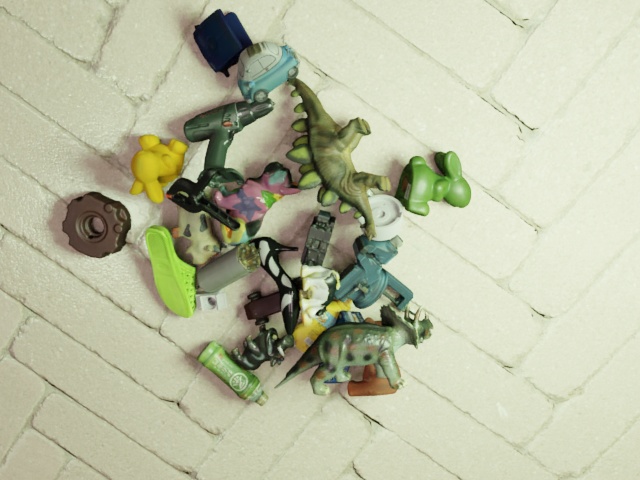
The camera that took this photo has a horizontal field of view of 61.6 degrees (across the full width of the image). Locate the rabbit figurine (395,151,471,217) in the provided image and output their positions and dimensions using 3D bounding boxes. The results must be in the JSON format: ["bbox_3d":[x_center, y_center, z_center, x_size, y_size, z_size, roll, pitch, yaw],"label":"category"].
[{"bbox_3d":[0.280,-0.133,1.279,0.170,0.121,0.159,8,97,-14],"label":"rabbit figurine"}]

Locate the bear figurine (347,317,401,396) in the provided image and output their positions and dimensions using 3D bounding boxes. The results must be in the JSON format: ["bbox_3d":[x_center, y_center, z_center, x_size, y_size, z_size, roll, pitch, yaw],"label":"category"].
[{"bbox_3d":[0.140,0.301,1.390,0.132,0.120,0.196,-25,69,52],"label":"bear figurine"}]

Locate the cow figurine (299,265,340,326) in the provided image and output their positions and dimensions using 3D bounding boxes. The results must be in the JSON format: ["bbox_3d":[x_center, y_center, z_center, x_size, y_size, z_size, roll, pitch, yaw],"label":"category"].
[{"bbox_3d":[-0.003,0.137,1.297,0.098,0.068,0.167,-3,128,-9],"label":"cow figurine"}]

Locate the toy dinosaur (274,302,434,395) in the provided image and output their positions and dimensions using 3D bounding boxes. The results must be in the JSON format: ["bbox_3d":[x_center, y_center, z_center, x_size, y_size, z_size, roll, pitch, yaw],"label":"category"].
[{"bbox_3d":[0.079,0.252,1.261,0.405,0.131,0.192,-7,94,1],"label":"toy dinosaur"}]

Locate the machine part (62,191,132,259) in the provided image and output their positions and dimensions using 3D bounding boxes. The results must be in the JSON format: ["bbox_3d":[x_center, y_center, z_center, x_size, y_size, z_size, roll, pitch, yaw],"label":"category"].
[{"bbox_3d":[-0.591,-0.038,1.418,0.179,0.056,0.179,2,104,8],"label":"machine part"}]

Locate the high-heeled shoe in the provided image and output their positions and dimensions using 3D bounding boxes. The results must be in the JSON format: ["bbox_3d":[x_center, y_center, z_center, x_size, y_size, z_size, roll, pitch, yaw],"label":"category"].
[{"bbox_3d":[-0.124,0.111,1.349,0.145,0.086,0.248,-2,76,15],"label":"high-heeled shoe"}]

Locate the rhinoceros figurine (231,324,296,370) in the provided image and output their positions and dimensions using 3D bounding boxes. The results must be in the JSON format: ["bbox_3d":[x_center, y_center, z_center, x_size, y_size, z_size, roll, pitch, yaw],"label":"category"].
[{"bbox_3d":[-0.146,0.285,1.401,0.190,0.073,0.112,-35,86,34],"label":"rhinoceros figurine"}]

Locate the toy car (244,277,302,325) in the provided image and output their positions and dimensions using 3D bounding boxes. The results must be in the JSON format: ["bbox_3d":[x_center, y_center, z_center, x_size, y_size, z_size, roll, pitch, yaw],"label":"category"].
[{"bbox_3d":[-0.101,0.159,1.405,0.202,0.053,0.089,-21,84,12],"label":"toy car"}]

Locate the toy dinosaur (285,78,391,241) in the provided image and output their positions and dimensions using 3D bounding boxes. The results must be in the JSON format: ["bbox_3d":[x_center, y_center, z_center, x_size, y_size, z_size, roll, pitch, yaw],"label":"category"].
[{"bbox_3d":[0.024,-0.208,1.232,0.199,0.105,0.471,-23,75,15],"label":"toy dinosaur"}]

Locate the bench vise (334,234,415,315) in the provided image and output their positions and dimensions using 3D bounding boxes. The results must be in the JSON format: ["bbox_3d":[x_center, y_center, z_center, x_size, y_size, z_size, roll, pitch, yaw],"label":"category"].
[{"bbox_3d":[0.155,0.096,1.333,0.240,0.129,0.223,39,96,-24],"label":"bench vise"}]

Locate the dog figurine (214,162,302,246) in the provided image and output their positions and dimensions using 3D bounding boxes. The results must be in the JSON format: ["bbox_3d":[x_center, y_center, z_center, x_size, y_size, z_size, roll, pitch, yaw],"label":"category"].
[{"bbox_3d":[-0.142,-0.089,1.328,0.219,0.108,0.191,-10,101,6],"label":"dog figurine"}]

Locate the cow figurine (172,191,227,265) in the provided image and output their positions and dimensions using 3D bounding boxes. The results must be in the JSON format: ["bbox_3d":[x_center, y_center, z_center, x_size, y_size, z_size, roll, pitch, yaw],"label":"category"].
[{"bbox_3d":[-0.309,-0.032,1.374,0.127,0.085,0.194,1,99,9],"label":"cow figurine"}]

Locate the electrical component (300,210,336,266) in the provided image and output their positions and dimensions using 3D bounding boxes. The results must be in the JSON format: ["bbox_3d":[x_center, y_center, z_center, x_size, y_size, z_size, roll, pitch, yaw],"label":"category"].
[{"bbox_3d":[-0.003,-0.004,1.325,0.058,0.115,0.134,15,104,-1],"label":"electrical component"}]

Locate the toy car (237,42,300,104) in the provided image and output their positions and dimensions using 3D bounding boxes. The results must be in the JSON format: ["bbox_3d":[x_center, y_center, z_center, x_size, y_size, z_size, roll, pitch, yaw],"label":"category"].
[{"bbox_3d":[-0.132,-0.398,1.236,0.162,0.102,0.109,-29,54,14],"label":"toy car"}]

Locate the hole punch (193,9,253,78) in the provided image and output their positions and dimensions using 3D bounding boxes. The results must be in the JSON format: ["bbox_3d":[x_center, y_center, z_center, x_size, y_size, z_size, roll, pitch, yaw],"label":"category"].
[{"bbox_3d":[-0.233,-0.465,1.261,0.116,0.092,0.142,-29,101,16],"label":"hole punch"}]

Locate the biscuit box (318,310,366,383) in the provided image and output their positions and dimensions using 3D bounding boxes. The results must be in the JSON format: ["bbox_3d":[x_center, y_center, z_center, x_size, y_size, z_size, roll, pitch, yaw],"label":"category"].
[{"bbox_3d":[0.055,0.277,1.377,0.059,0.063,0.202,6,120,-23],"label":"biscuit box"}]

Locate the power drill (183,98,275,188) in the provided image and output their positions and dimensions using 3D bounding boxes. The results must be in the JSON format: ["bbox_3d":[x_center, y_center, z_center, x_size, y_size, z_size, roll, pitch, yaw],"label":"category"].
[{"bbox_3d":[-0.217,-0.234,1.279,0.232,0.086,0.207,-7,74,13],"label":"power drill"}]

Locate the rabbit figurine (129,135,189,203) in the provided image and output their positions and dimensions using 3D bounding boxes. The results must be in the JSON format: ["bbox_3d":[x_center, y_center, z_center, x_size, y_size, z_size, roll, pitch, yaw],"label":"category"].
[{"bbox_3d":[-0.413,-0.177,1.305,0.122,0.173,0.162,21,101,-3],"label":"rabbit figurine"}]

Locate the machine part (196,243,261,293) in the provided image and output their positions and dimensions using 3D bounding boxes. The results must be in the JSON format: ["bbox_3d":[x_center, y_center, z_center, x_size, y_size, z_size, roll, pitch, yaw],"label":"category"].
[{"bbox_3d":[-0.233,0.072,1.359,0.243,0.079,0.079,-29,99,36],"label":"machine part"}]

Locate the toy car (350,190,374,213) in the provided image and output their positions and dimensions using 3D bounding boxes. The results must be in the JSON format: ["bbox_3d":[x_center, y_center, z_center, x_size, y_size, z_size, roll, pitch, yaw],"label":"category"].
[{"bbox_3d":[0.056,-0.146,1.314,0.073,0.056,0.201,-41,96,14],"label":"toy car"}]
